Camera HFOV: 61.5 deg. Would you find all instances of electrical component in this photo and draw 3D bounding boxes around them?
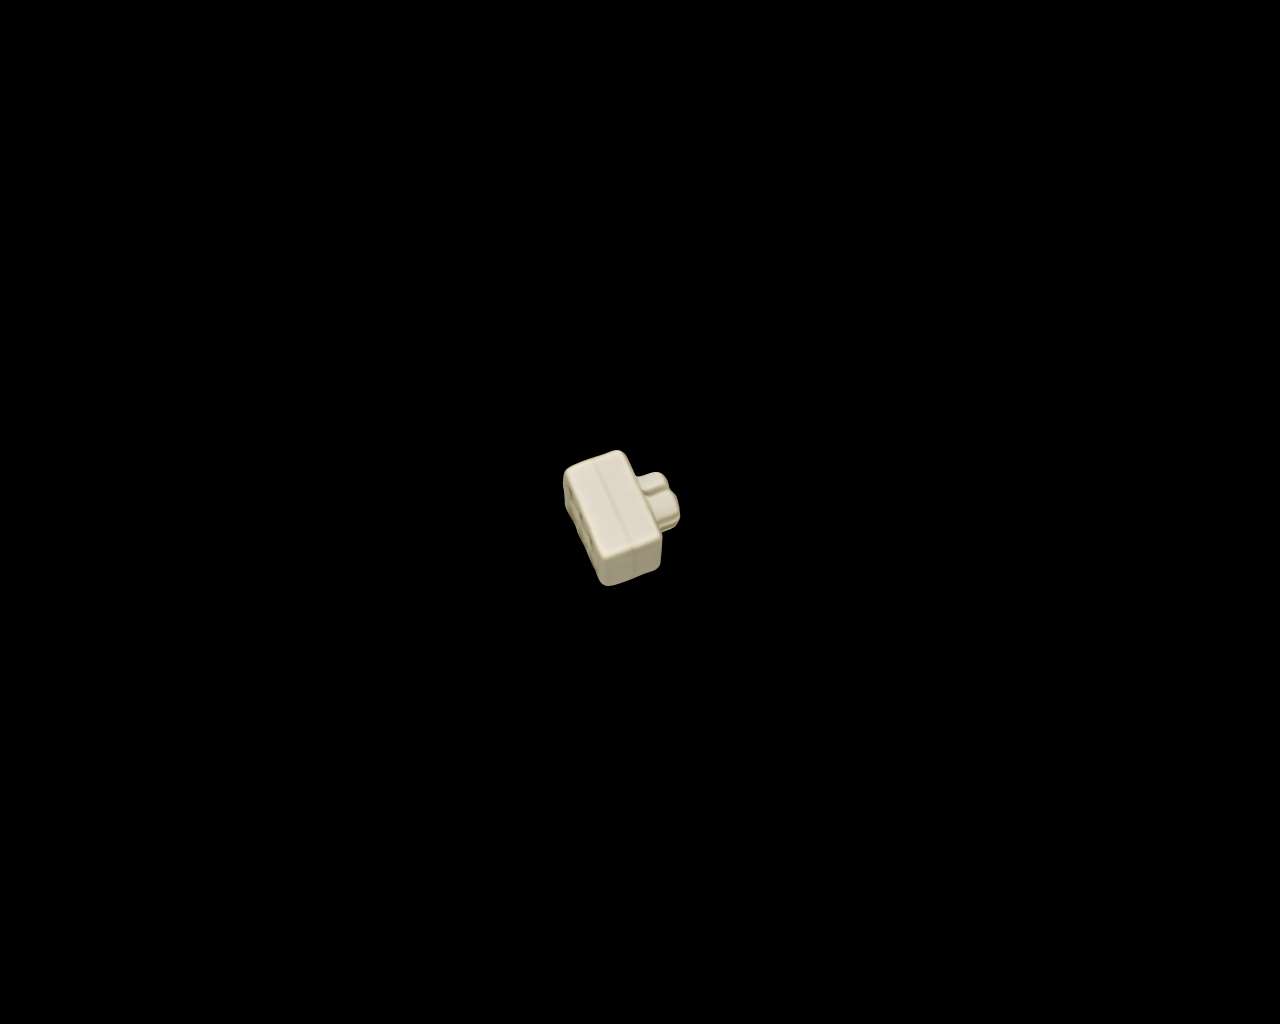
[{"bbox_3d":[0.001,-0.003,0.650,0.077,0.066,0.047,-20,-24,-9],"label":"electrical component"}]
